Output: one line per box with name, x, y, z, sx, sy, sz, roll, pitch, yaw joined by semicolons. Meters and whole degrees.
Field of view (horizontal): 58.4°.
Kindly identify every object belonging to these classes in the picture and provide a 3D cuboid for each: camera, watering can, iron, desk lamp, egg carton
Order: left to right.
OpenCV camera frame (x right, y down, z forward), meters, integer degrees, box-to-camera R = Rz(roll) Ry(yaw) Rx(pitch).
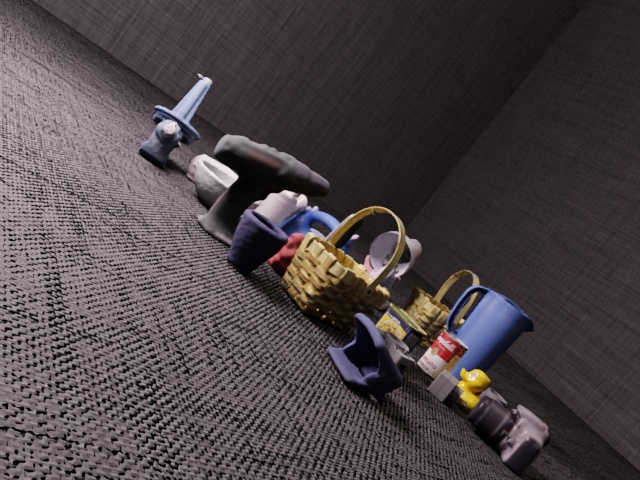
egg carton;-0.253;-0.148;1.408;0.107;0.069;0.151;42;8;32
watering can;-0.100;-0.111;1.425;0.100;0.194;0.173;40;7;17
iron;-0.011;-0.014;1.462;0.257;0.141;0.119;44;9;39
desk lamp;0.189;0.079;1.568;0.117;0.213;0.204;40;7;21
camera;0.365;0.360;1.112;0.136;0.100;0.143;40;7;15

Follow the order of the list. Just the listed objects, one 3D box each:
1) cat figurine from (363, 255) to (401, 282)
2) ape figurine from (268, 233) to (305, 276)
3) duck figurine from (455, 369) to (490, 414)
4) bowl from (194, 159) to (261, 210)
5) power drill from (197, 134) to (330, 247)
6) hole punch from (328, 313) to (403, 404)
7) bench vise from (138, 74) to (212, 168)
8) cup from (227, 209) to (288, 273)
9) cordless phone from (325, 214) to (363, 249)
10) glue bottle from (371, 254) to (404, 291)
cat figurine;0.178;0.102;1.754;0.127;0.117;0.067;40;7;17
ape figurine;-0.061;0.025;1.168;0.076;0.092;0.078;39;7;9
duck figurine;0.330;0.323;1.231;0.104;0.086;0.078;39;7;10
bowl;-0.218;-0.102;1.270;0.167;0.074;0.167;37;7;-5
power drill;-0.122;-0.084;1.088;0.230;0.208;0.075;34;8;-26
hole punch;0.081;0.180;0.887;0.101;0.091;0.108;34;8;-28
bench vise;-0.307;-0.269;1.300;0.122;0.219;0.206;33;8;-33
cup;-0.114;0.008;1.003;0.091;0.095;0.118;38;7;4
cordless phone;0.012;0.005;1.280;0.094;0.185;0.148;41;8;24
glue bottle;0.153;0.100;1.418;0.078;0.173;0.037;31;9;-42
